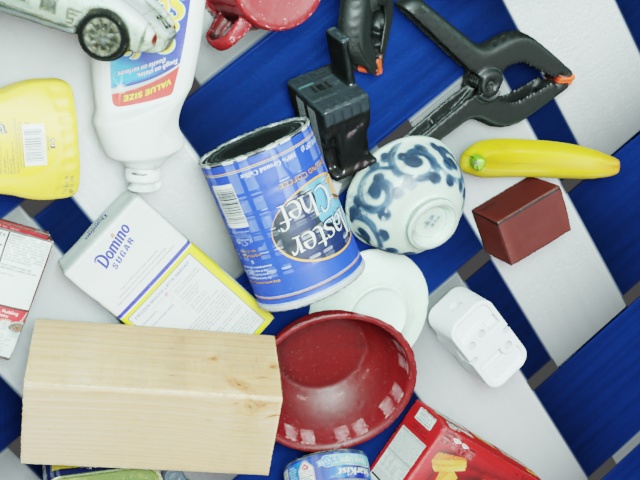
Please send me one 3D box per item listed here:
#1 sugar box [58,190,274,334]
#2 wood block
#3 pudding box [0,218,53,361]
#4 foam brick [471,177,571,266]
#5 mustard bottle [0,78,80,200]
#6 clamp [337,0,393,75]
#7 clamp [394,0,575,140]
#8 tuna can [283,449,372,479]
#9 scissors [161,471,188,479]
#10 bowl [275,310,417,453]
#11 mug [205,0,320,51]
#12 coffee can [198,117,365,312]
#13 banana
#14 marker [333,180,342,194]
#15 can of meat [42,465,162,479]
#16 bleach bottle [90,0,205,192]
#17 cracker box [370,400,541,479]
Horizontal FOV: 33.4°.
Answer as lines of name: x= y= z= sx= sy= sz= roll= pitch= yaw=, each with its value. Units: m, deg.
sugar box: x=-0.134 y=0.044 z=0.944 sx=0.093 sy=0.048 sz=0.176 roll=-47 pitch=115 yaw=-3
wood block: x=-0.142 y=0.133 z=0.904 sx=0.206 sy=0.090 sz=0.091 roll=5 pitch=121 yaw=-10
pudding box: x=-0.281 y=0.035 z=0.880 sx=0.089 sy=0.039 sz=0.113 roll=18 pitch=96 yaw=-27
foam brick: x=0.202 y=-0.021 z=1.071 sx=0.078 sy=0.053 sz=0.051 roll=-30 pitch=115 yaw=-12
mustard bottle: x=-0.288 y=-0.074 z=0.832 sx=0.191 sy=0.058 sz=0.096 roll=-7 pitch=107 yaw=-23
clamp: x=0.034 y=-0.215 z=0.913 sx=0.120 sy=0.039 sz=0.171 roll=-39 pitch=137 yaw=-45
clamp: x=0.149 y=-0.159 z=1.009 sx=0.209 sy=0.036 sz=0.164 roll=-13 pitch=121 yaw=-21
tuna can: x=0.008 y=0.233 z=1.042 sx=0.086 sy=0.086 sz=0.034 roll=3 pitch=60 yaw=-25
scissors: x=-0.122 y=0.224 z=1.019 sx=0.096 sy=0.016 sz=0.202 roll=-11 pitch=110 yaw=-22
bowl: x=0.007 y=0.122 z=1.010 sx=0.162 sy=0.055 sz=0.162 roll=-6 pitch=122 yaw=-10
mug: x=-0.054 y=-0.207 z=0.884 sx=0.093 sy=0.082 sz=0.117 roll=38 pitch=88 yaw=-28
coffee can: x=-0.032 y=-0.023 z=0.927 sx=0.102 sy=0.103 sz=0.140 roll=-26 pitch=106 yaw=-15
banana: x=0.205 y=-0.076 z=1.047 sx=0.197 sy=0.070 sz=0.037 roll=-4 pitch=117 yaw=-33
marker: x=-0.007 y=0.001 z=1.002 sx=0.020 sy=0.020 sz=0.121 roll=14 pitch=99 yaw=-27
can of meat: x=-0.193 y=0.208 z=0.936 sx=0.102 sy=0.084 sz=0.057 roll=-5 pitch=109 yaw=-14
bleach bottle: x=-0.137 y=-0.164 z=0.871 sx=0.102 sy=0.068 sz=0.251 roll=-3 pitch=108 yaw=-16
cracker box: x=0.112 y=0.299 z=1.114 sx=0.164 sy=0.072 sz=0.214 roll=34 pitch=90 yaw=-28
